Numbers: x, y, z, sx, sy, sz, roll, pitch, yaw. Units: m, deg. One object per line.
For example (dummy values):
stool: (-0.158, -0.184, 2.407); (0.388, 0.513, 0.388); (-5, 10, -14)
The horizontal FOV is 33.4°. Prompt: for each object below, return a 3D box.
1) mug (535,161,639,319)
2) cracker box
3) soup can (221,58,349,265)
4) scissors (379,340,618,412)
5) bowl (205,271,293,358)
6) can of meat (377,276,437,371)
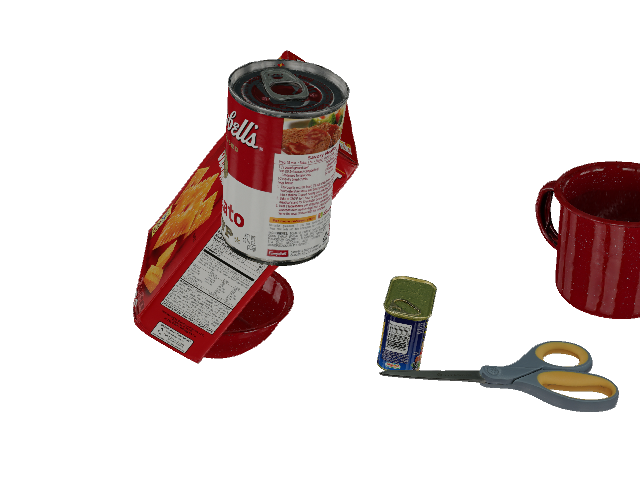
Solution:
mug: (0.199, -0.003, 0.752); (0.093, 0.081, 0.117); (-27, 38, -34)
cracker box: (-0.065, -0.032, 0.864); (0.072, 0.214, 0.164); (32, 22, -18)
soup can: (-0.022, -0.045, 0.621); (0.068, 0.102, 0.068); (5, 34, -3)
scissors: (0.156, 0.108, 0.926); (0.202, 0.016, 0.096); (10, 29, 6)
bowl: (-0.110, 0.076, 1.119); (0.162, 0.055, 0.162); (5, 28, -3)
can of meat: (0.103, 0.103, 1.289); (0.057, 0.084, 0.102); (11, 25, 7)
